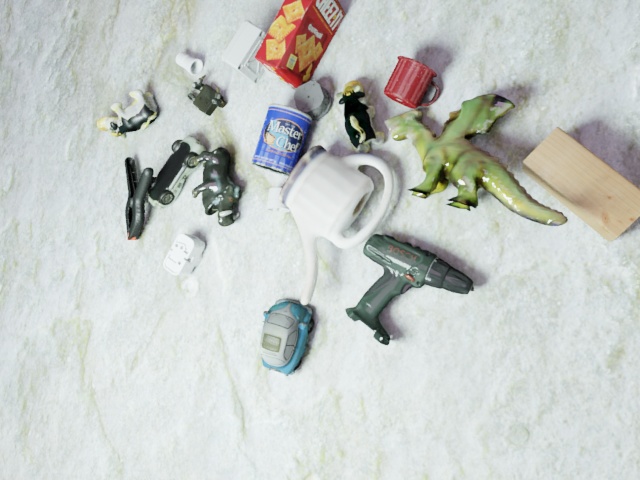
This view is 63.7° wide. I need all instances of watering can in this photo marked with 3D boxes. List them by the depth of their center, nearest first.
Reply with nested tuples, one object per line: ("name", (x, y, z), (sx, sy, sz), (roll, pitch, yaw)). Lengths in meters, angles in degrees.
("watering can", (0.003, -0.055, 1.098), (0.226, 0.348, 0.103), (37, -3, 17))

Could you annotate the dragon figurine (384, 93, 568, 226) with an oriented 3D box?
("dragon figurine", (0.293, -0.175, 0.990), (0.413, 0.244, 0.121), (18, -5, 37))
